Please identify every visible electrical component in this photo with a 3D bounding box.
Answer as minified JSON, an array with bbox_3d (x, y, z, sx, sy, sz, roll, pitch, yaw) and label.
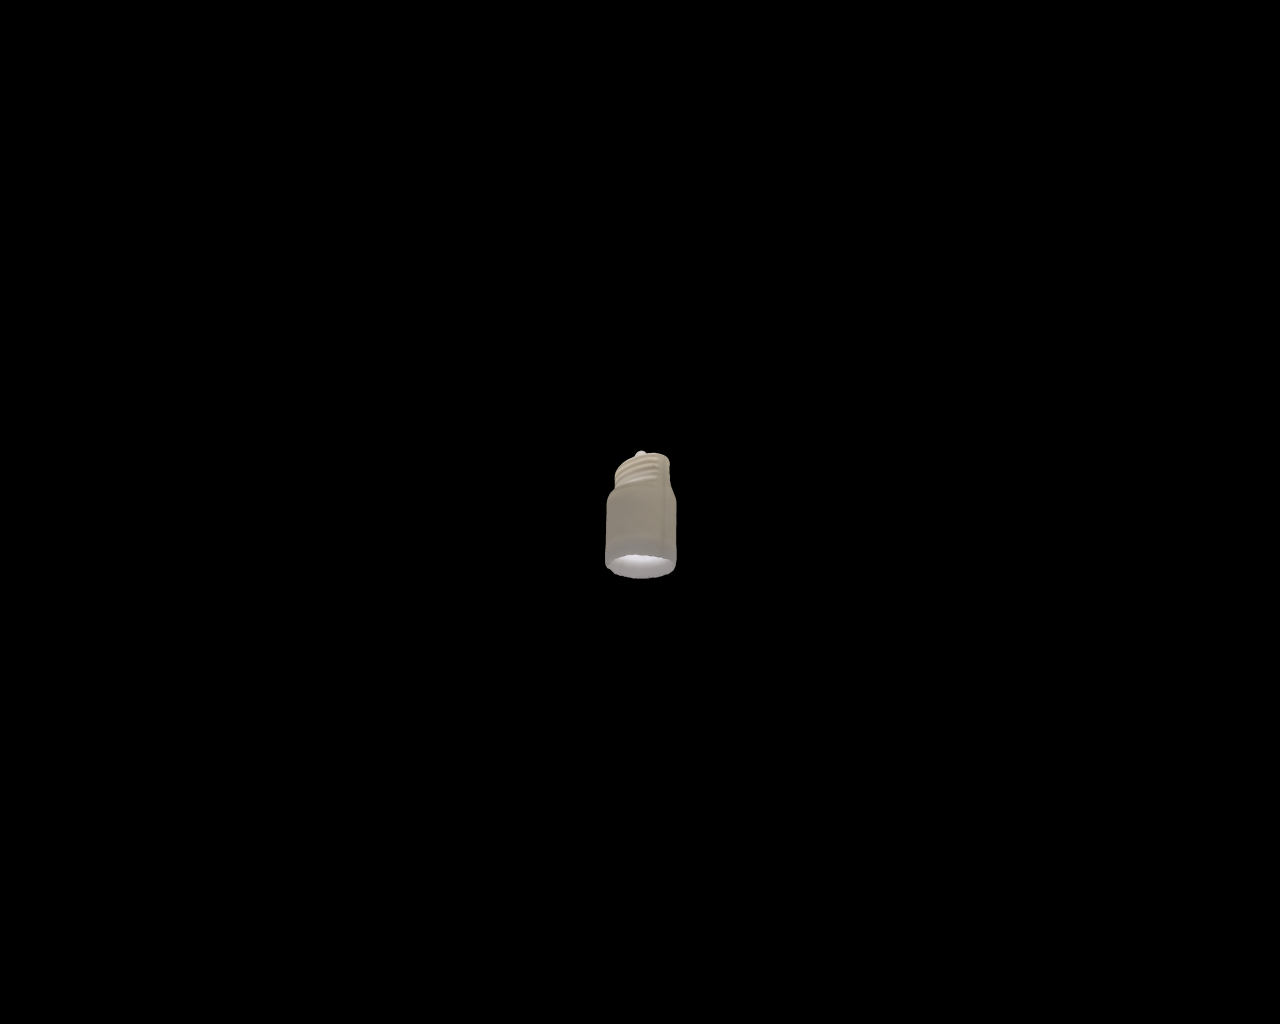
[{"bbox_3d":[0.001,-0.003,0.650,0.043,0.081,0.043,0,-25,0],"label":"electrical component"}]
